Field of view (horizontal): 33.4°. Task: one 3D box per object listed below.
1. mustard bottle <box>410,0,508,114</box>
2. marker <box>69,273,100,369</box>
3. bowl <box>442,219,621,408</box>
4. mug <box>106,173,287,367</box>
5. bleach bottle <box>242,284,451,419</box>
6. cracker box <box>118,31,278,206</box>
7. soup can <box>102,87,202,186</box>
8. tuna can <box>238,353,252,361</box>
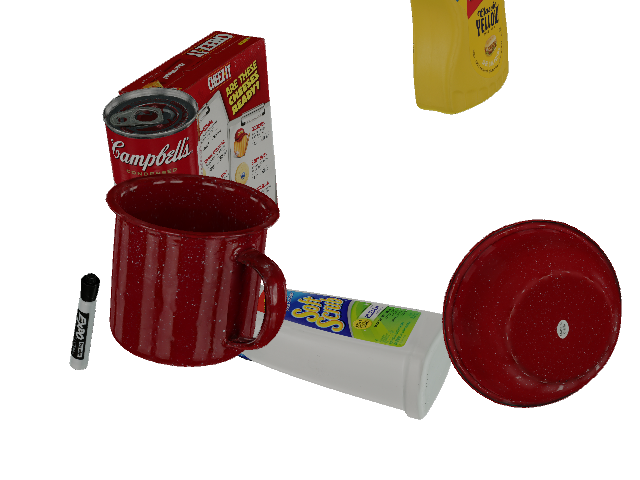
[{"bbox_3d":[0.101,-0.197,0.785,0.058,0.191,0.096,17,40,35],"label":"mustard bottle"},{"bbox_3d":[-0.240,0.083,1.088,0.020,0.121,0.020,11,35,-8],"label":"marker"},{"bbox_3d":[0.184,0.066,0.869,0.162,0.162,0.055,0,8,-13],"label":"bowl"},{"bbox_3d":[-0.064,0.020,0.581,0.117,0.081,0.093,23,26,33],"label":"mug"},{"bbox_3d":[-0.015,0.084,0.942,0.251,0.068,0.102,10,27,19],"label":"bleach bottle"},{"bbox_3d":[-0.117,-0.082,1.085,0.072,0.214,0.164,14,37,26],"label":"cracker box"},{"bbox_3d":[-0.121,-0.052,0.788,0.068,0.102,0.068,0,37,0],"label":"soup can"},{"bbox_3d":[-0.065,0.097,1.194,0.086,0.034,0.086,1,36,-1],"label":"tuna can"}]
